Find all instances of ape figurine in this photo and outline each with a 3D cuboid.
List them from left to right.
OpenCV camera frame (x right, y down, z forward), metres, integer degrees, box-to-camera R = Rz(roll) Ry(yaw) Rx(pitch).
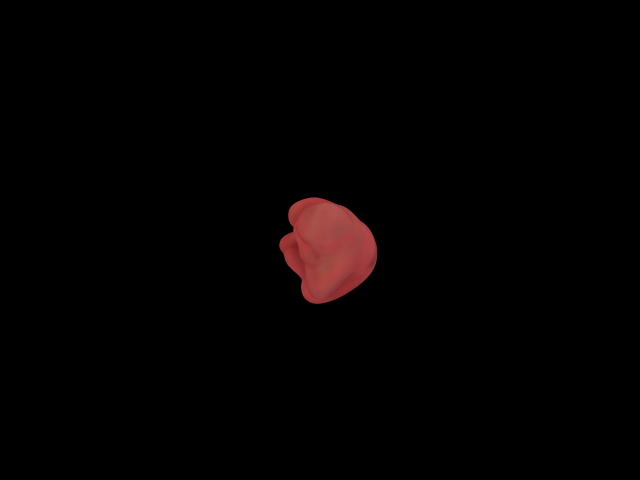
[{"bbox_3d":[0.004,0.001,0.400,0.076,0.092,0.078,8,66,4],"label":"ape figurine"}]
